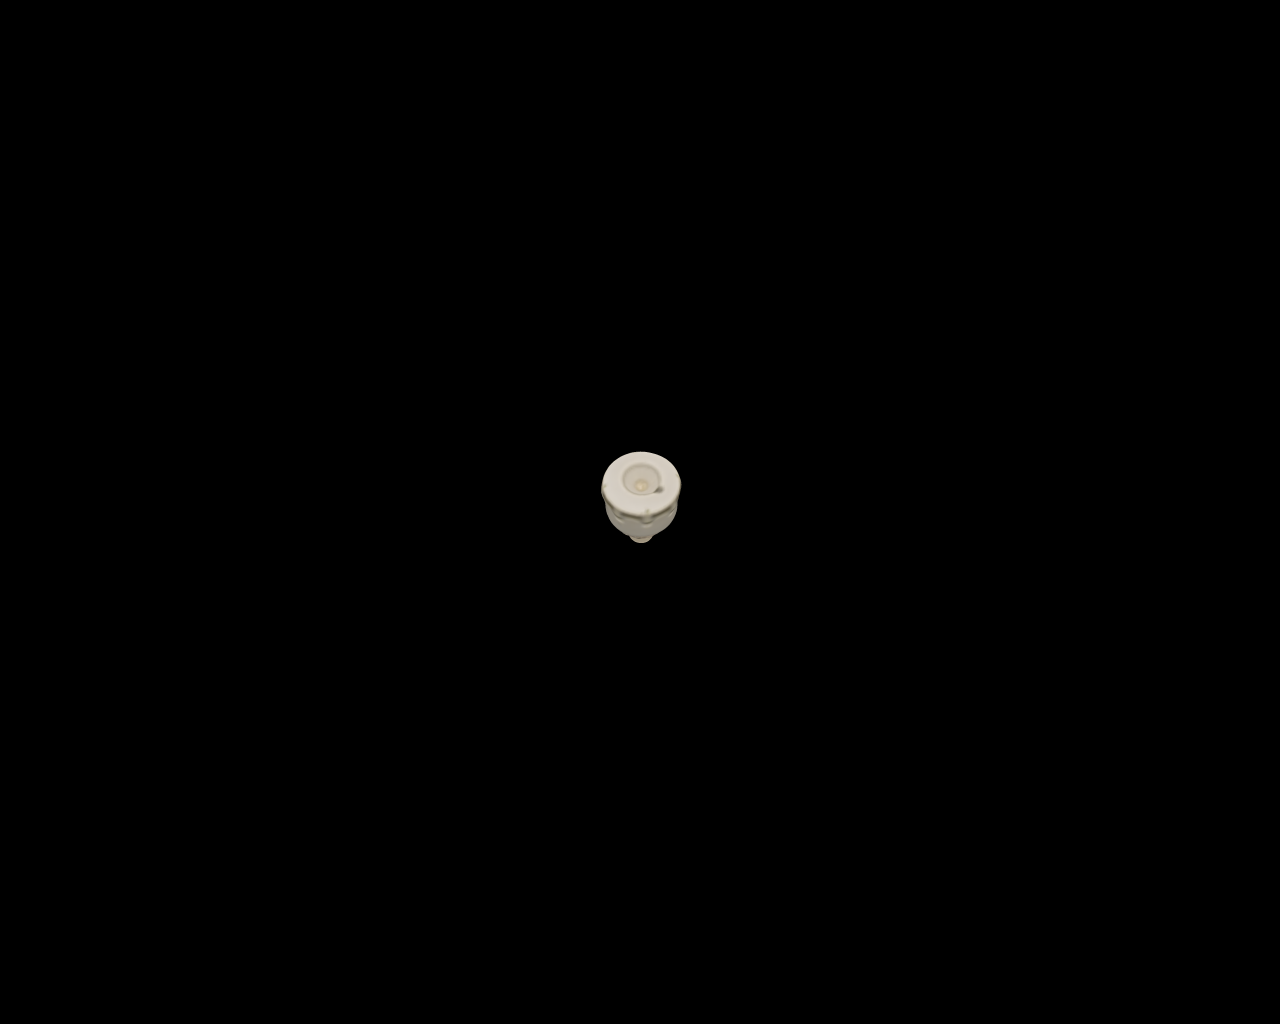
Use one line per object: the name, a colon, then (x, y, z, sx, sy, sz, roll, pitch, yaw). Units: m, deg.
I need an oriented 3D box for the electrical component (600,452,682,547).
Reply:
electrical component: (0.001, -0.003, 0.650, 0.048, 0.048, 0.062, 0, -34, 0)
